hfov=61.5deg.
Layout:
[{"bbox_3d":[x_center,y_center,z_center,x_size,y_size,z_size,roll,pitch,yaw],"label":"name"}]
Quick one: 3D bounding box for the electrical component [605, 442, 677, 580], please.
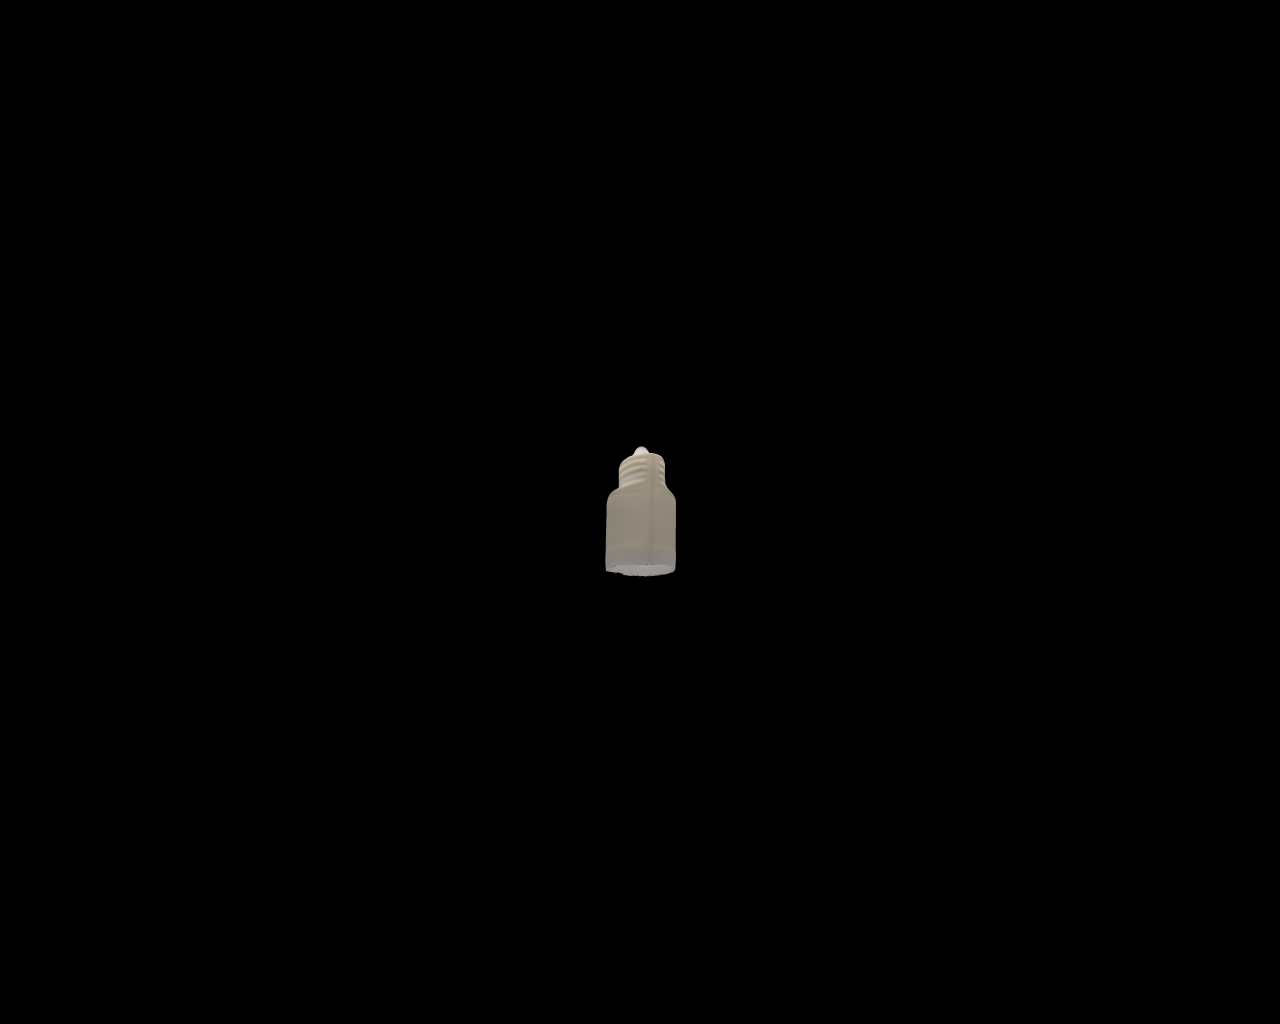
[{"bbox_3d":[0.001,-0.003,0.650,0.043,0.081,0.043,0,-15,0],"label":"electrical component"}]
